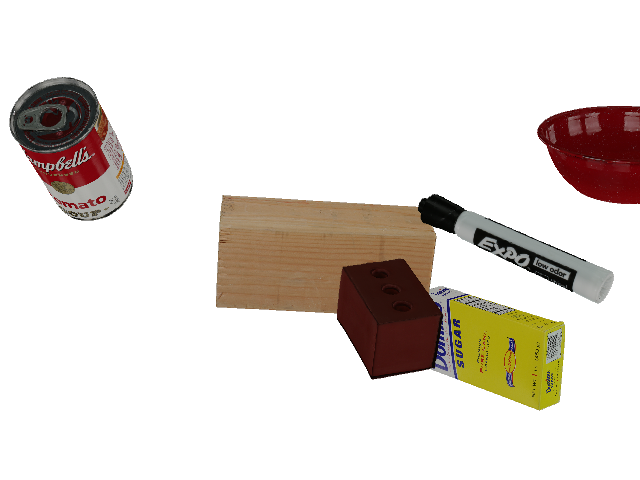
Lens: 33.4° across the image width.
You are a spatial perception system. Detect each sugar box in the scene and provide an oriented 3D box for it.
[{"bbox_3d":[0.186,0.117,1.190,0.177,0.093,0.048,14,19,43],"label":"sugar box"}]

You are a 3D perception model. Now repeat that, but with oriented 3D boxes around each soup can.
[{"bbox_3d":[-0.191,-0.069,0.829,0.068,0.068,0.102,0,-30,8],"label":"soup can"}]

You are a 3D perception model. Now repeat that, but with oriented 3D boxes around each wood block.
[{"bbox_3d":[0.002,0.016,1.059,0.206,0.091,0.090,4,20,-4],"label":"wood block"}]

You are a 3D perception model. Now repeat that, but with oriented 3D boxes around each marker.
[{"bbox_3d":[0.107,0.002,0.603,0.121,0.020,0.020,27,14,30],"label":"marker"}]

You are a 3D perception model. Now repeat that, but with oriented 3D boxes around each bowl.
[{"bbox_3d":[0.281,-0.076,0.982,0.162,0.055,0.162,-3,24,1],"label":"bowl"}]

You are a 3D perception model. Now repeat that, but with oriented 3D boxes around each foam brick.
[{"bbox_3d":[0.050,0.056,0.791,0.053,0.051,0.078,-8,34,-18],"label":"foam brick"}]
